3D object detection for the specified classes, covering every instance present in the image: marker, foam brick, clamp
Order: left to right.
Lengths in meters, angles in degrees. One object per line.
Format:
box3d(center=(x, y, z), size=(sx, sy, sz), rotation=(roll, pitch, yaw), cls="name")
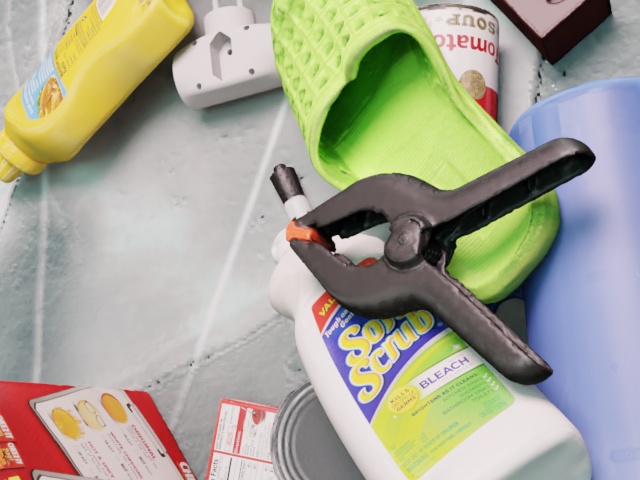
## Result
box3d(center=(-0.005, 0.001, 0.719), size=(0.020, 0.020, 0.121), rotation=(-29, 70, 14), cls="marker")
box3d(center=(0.055, 0.014, 0.543), size=(0.172, 0.039, 0.120), rotation=(-7, 63, 38), cls="clamp")
box3d(center=(0.139, -0.161, 0.677), size=(0.053, 0.051, 0.078), rotation=(-42, 68, 9), cls="foam brick")

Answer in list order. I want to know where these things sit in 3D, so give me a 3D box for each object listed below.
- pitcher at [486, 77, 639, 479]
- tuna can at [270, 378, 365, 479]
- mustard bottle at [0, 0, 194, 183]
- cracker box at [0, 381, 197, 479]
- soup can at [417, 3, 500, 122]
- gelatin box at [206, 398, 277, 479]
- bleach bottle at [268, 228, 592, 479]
box3d(center=(0.163, 0.042, 0.589), size=(0.149, 0.145, 0.243), rotation=(2, 71, -24), cls="pitcher")
box3d(center=(0.015, 0.122, 0.637), size=(0.086, 0.033, 0.086), rotation=(-6, 77, 25), cls="tuna can")
box3d(center=(-0.174, -0.114, 0.777), size=(0.192, 0.058, 0.096), rotation=(-45, 38, 14), cls="mustard bottle")
box3d(center=(-0.144, 0.171, 0.634), size=(0.072, 0.213, 0.164), rotation=(-38, 68, 12), cls="cracker box")
box3d(center=(0.080, -0.090, 0.677), size=(0.069, 0.068, 0.102), rotation=(-1, 80, 21), cls="soup can")
box3d(center=(-0.028, 0.146, 0.694), size=(0.089, 0.030, 0.073), rotation=(7, 83, 23), cls="gelatin box")
box3d(center=(0.032, 0.067, 0.587), size=(0.102, 0.068, 0.251), rotation=(-34, 40, -9), cls="bleach bottle")
